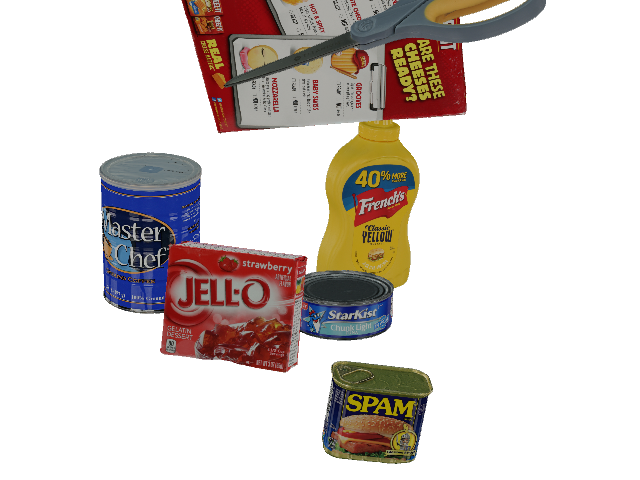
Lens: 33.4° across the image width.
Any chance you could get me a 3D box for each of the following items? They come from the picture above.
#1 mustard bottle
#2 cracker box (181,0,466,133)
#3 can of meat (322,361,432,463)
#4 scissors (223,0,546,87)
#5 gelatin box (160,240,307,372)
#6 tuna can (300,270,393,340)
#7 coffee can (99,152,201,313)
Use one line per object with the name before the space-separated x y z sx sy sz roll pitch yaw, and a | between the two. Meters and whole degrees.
mustard bottle | 0.052 -0.045 1.076 0.096 0.192 0.058 -2 21 -20
cracker box | 0.005 -0.177 0.865 0.214 0.164 0.072 -4 42 9
can of meat | 0.055 0.175 1.082 0.102 0.084 0.057 7 18 -6
scissors | 0.039 -0.143 0.665 0.202 0.096 0.016 -6 -41 21
gelatin box | -0.057 0.042 0.690 0.089 0.073 0.030 7 6 14
tuna can | 0.018 0.053 0.887 0.086 0.034 0.086 0 16 0
coffee can | -0.175 -0.009 1.105 0.103 0.140 0.103 2 22 -1
